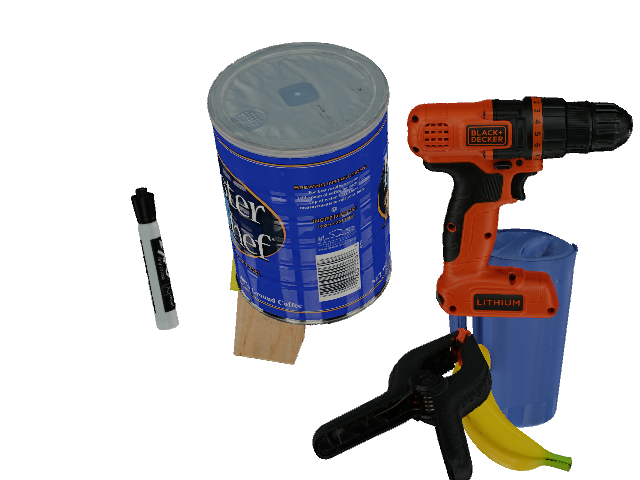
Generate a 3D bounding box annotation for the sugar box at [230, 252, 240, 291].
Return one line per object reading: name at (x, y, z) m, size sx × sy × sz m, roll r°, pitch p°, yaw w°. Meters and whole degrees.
sugar box at (-0.039, -0.029, 1.112) m, size 0.093 × 0.176 × 0.048 m, roll 9°, pitch 16°, yaw 15°

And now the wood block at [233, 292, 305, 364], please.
wood block at (-0.063, 0.055, 1.484) m, size 0.090 × 0.206 × 0.090 m, roll 8°, pitch 22°, yaw 5°

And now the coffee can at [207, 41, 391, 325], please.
coffee can at (-0.009, -0.033, 0.645) m, size 0.103 × 0.140 × 0.103 m, roll -3°, pitch 43°, yaw 2°

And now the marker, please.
marker at (-0.138, 0.015, 0.888) m, size 0.020 × 0.121 × 0.020 m, roll -8°, pitch 15°, yaw 2°

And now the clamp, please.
clamp at (0.087, 0.124, 0.799) m, size 0.120 × 0.039 × 0.171 m, roll 19°, pitch 39°, yaw 32°

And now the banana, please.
banana at (0.158, 0.157, 0.994) m, size 0.069 × 0.037 × 0.198 m, roll 7°, pitch 25°, yaw -20°

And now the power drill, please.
power drill at (0.167, -0.029, 0.908) m, size 0.184 × 0.188 × 0.057 m, roll 1°, pitch 17°, yaw 9°

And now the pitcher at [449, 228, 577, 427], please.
pitcher at (0.247, 0.114, 1.377) m, size 0.149 × 0.243 × 0.144 m, roll 5°, pitch 18°, yaw 16°
